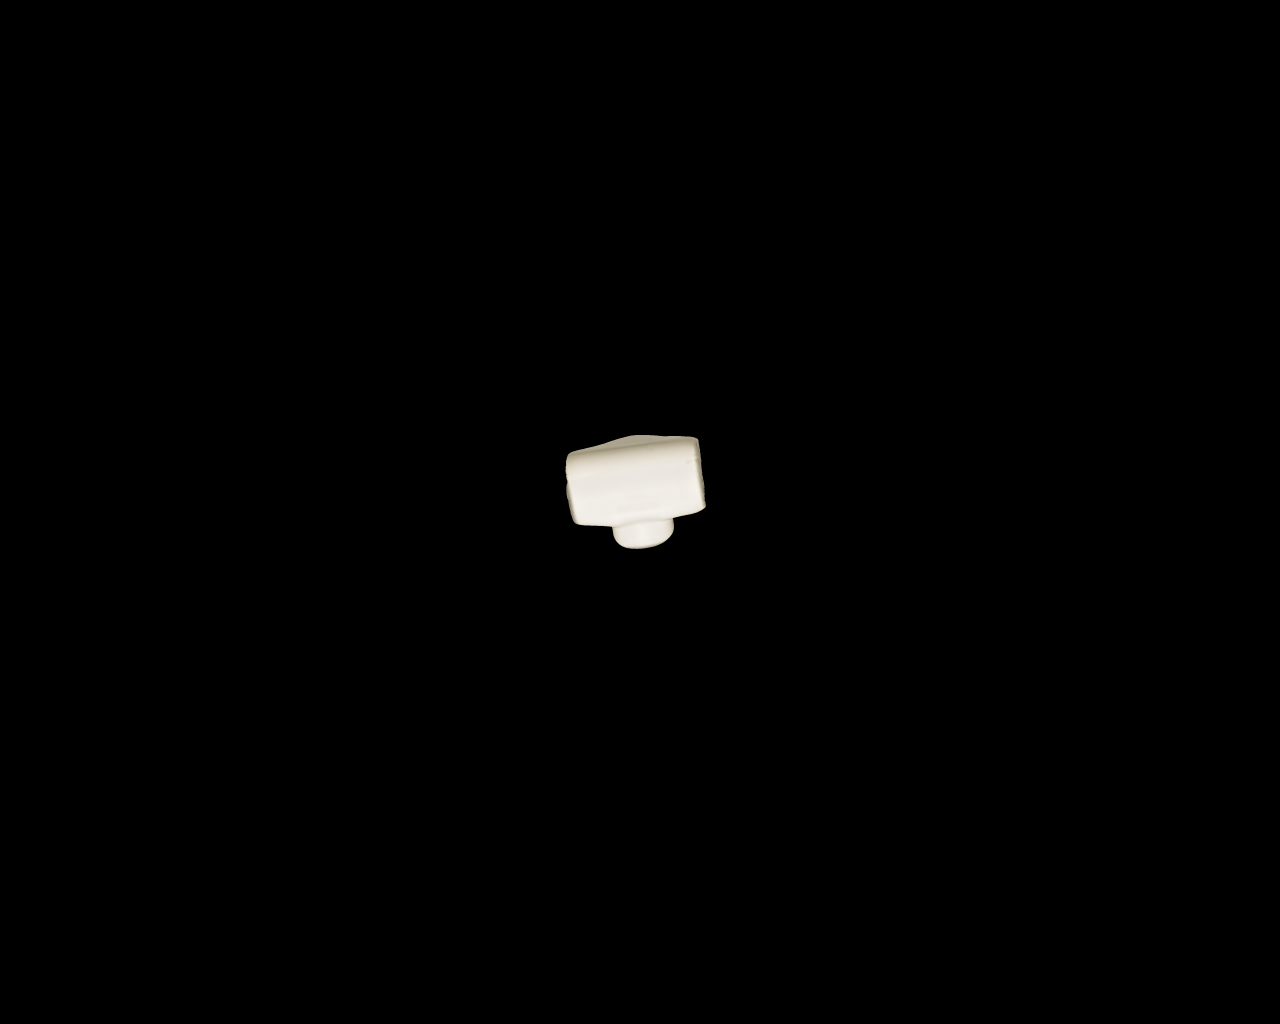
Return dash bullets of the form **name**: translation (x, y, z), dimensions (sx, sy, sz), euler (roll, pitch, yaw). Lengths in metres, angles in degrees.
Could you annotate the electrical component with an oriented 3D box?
- **electrical component**: translation (0.001, -0.003, 0.650), dimensions (0.077, 0.079, 0.043), euler (-8, 24, 3)
